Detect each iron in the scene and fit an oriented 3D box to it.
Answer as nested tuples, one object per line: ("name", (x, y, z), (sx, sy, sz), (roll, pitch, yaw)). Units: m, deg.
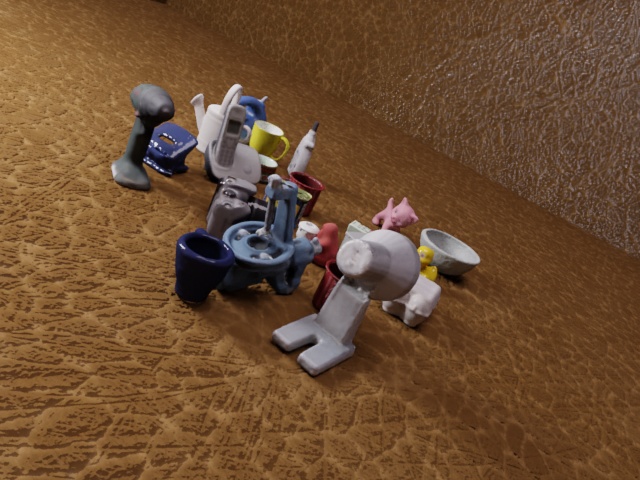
("iron", (-0.244, -0.365, 1.691), (0.118, 0.141, 0.259), (34, 23, 19))

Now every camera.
("camera", (-0.153, -0.061, 1.168), (0.137, 0.101, 0.143), (19, 23, -16))

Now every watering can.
("watering can", (-0.259, -0.322, 1.509), (0.173, 0.194, 0.100), (19, 23, -17))

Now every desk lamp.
("desk lamp", (0.054, 0.085, 0.916), (0.117, 0.213, 0.204), (36, 24, 23))

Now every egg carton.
("egg carton", (0.189, 0.116, 1.187), (0.107, 0.069, 0.151), (31, 23, 13))

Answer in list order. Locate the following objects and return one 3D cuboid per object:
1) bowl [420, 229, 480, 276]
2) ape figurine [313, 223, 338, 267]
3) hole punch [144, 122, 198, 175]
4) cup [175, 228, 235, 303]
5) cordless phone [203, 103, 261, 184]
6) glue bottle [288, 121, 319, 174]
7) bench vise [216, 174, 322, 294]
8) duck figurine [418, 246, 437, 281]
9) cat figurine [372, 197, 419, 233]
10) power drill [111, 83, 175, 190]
("bowl", (0.325, 0.043, 1.489), (0.167, 0.074, 0.167), (22, 22, -9))
("ape figurine", (0.011, 0.004, 1.211), (0.078, 0.092, 0.076), (-1, 34, -48))
("hole punch", (-0.346, -0.210, 1.302), (0.108, 0.091, 0.101), (32, 23, 14))
("cup", (-0.194, 0.042, 0.903), (0.092, 0.095, 0.117), (13, 25, -28))
("cordless phone", (-0.193, -0.230, 1.386), (0.148, 0.185, 0.094), (4, 31, -43))
("glue bottle", (-0.041, -0.257, 1.629), (0.037, 0.173, 0.078), (17, 24, -21))
("bench vise", (-0.077, -0.014, 0.987), (0.121, 0.219, 0.208), (35, 24, 21))
("duck figurine", (0.240, 0.056, 1.352), (0.105, 0.086, 0.077), (14, 25, -27))
("cat figurine", (0.209, -0.067, 1.550), (0.067, 0.117, 0.127), (13, 25, -28))
("power drill", (-0.351, -0.213, 1.148), (0.076, 0.208, 0.229), (11, 26, -32))
